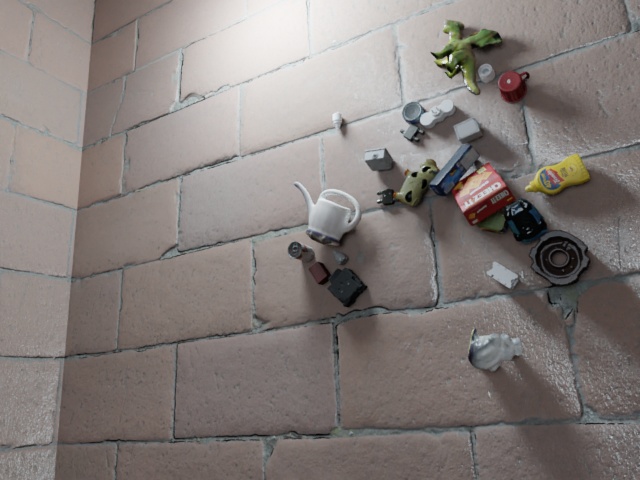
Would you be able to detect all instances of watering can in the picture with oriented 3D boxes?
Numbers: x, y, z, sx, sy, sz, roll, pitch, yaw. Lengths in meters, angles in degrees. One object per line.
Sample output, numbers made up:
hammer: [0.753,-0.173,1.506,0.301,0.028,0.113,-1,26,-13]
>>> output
watering can: [0.006,-0.105,2.081,0.350,0.225,0.103,20,-2,31]

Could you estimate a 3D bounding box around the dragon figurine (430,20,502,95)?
dragon figurine: [0.564,-0.707,1.929,0.242,0.419,0.120,-37,-38,8]

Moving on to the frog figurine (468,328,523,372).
frog figurine: [0.555,0.357,1.633,0.160,0.135,0.124,10,24,23]
